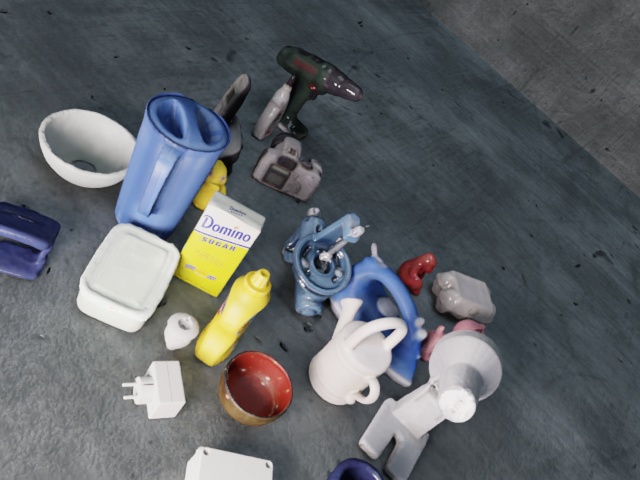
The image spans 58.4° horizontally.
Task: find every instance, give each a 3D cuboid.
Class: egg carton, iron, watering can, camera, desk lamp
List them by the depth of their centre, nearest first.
[{"bbox_3d":[0.195,0.266,0.940,0.118,0.213,0.204,42,38,6],"label":"desk lamp"},{"bbox_3d":[0.065,0.177,0.944,0.101,0.194,0.172,-13,60,-45],"label":"watering can"},{"bbox_3d":[0.130,0.136,1.081,0.119,0.141,0.258,-14,61,-45],"label":"iron"},{"bbox_3d":[-0.063,-0.181,1.284,0.143,0.100,0.137,24,40,-17],"label":"camera"},{"bbox_3d":[0.326,0.133,1.297,0.151,0.069,0.107,20,41,-22],"label":"egg carton"}]

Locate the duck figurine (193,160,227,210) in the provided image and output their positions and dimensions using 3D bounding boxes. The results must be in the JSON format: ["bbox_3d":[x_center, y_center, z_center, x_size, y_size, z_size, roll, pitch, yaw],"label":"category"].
[{"bbox_3d":[-0.210,-0.119,1.117,0.078,0.086,0.104,19,41,-22],"label":"duck figurine"}]

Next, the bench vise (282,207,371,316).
[{"bbox_3d":[0.000,0.003,1.049,0.122,0.219,0.207,1,51,-37],"label":"bench vise"}]

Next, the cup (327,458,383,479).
[{"bbox_3d":[0.027,0.371,0.797,0.118,0.095,0.091,-14,60,-45],"label":"cup"}]

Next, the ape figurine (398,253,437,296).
[{"bbox_3d":[0.223,0.065,1.266,0.076,0.092,0.078,49,39,14],"label":"ape figurine"}]

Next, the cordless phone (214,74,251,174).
[{"bbox_3d":[-0.191,-0.241,1.174,0.094,0.185,0.147,11,45,-30],"label":"cordless phone"}]

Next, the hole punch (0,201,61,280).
[{"bbox_3d":[-0.438,-0.014,0.824,0.109,0.091,0.101,21,41,-20],"label":"hole punch"}]

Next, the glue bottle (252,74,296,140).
[{"bbox_3d":[-0.099,-0.314,1.332,0.037,0.173,0.078,36,38,-2],"label":"glue bottle"}]

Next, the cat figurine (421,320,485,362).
[{"bbox_3d":[0.274,0.195,1.154,0.128,0.117,0.067,14,43,-27],"label":"cat figurine"}]

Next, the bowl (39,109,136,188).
[{"bbox_3d":[-0.405,-0.146,0.999,0.168,0.074,0.167,22,41,-20],"label":"bowl"}]

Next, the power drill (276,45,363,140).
[{"bbox_3d":[-0.028,-0.352,1.399,0.229,0.208,0.076,42,38,5],"label":"power drill"}]
